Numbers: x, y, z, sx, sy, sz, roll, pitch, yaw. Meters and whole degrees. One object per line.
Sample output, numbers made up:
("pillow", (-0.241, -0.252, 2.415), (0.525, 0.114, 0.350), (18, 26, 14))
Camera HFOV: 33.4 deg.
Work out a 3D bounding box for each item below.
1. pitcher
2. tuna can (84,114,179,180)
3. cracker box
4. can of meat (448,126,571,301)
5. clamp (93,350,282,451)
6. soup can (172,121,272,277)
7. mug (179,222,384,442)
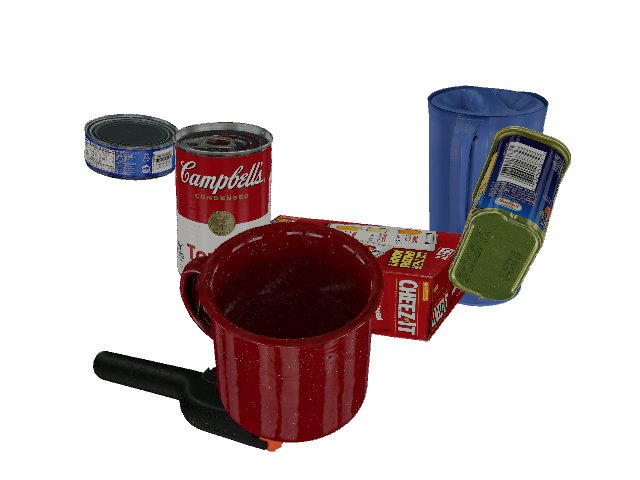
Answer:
("pitcher", (0.181, -0.048, 1.225), (0.149, 0.243, 0.145), (-9, 24, -21))
("tuna can", (-0.173, -0.086, 0.977), (0.086, 0.034, 0.086), (6, 25, -3))
("cracker box", (0.026, 0.034, 1.058), (0.214, 0.072, 0.164), (7, 16, 19))
("can of meat", (0.135, -0.016, 0.770), (0.057, 0.083, 0.102), (21, -36, 6))
("clamp", (-0.081, 0.127, 0.933), (0.164, 0.036, 0.210), (-8, 18, -37))
("soup can", (-0.068, -0.025, 0.746), (0.068, 0.102, 0.068), (2, 23, -1))
("mug", (-0.025, 0.046, 0.560), (0.117, 0.081, 0.093), (20, 44, 22))
